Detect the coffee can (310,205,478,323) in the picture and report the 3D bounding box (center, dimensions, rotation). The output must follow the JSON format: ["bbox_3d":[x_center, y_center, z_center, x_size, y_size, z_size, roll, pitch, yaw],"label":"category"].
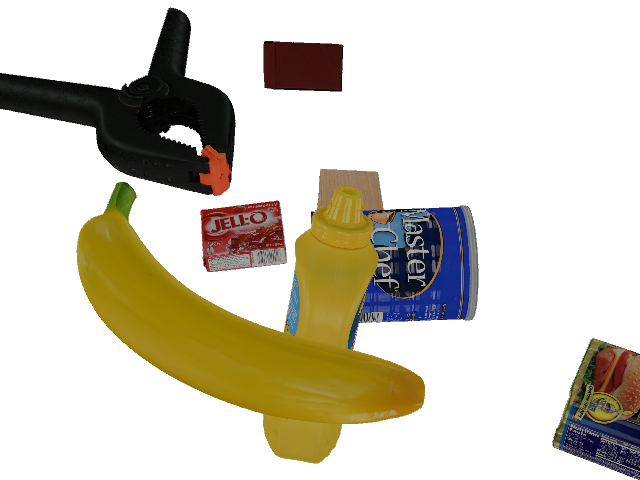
[{"bbox_3d":[0.063,0.022,0.950,0.140,0.103,0.103,-2,0,-1],"label":"coffee can"}]

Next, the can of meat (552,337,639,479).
[{"bbox_3d":[0.230,0.127,0.802,0.084,0.057,0.102,19,41,19],"label":"can of meat"}]

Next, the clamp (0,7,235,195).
[{"bbox_3d":[-0.115,-0.098,0.742,0.164,0.036,0.210,-33,48,-28],"label":"clamp"}]

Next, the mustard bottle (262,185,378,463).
[{"bbox_3d":[0.002,0.052,0.742,0.058,0.192,0.096,11,25,0],"label":"mustard bottle"}]

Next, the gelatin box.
[{"bbox_3d":[-0.084,-0.005,1.157,0.089,0.030,0.073,-6,45,-3],"label":"gelatin box"}]

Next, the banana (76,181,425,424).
[{"bbox_3d":[-0.048,0.035,0.484,0.198,0.069,0.037,33,-25,24],"label":"banana"}]

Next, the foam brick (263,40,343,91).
[{"bbox_3d":[-0.019,-0.189,1.158,0.078,0.051,0.053,0,11,-16],"label":"foam brick"}]

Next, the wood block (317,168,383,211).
[{"bbox_3d":[0.041,-0.021,1.535,0.091,0.090,0.206,3,27,-2],"label":"wood block"}]
